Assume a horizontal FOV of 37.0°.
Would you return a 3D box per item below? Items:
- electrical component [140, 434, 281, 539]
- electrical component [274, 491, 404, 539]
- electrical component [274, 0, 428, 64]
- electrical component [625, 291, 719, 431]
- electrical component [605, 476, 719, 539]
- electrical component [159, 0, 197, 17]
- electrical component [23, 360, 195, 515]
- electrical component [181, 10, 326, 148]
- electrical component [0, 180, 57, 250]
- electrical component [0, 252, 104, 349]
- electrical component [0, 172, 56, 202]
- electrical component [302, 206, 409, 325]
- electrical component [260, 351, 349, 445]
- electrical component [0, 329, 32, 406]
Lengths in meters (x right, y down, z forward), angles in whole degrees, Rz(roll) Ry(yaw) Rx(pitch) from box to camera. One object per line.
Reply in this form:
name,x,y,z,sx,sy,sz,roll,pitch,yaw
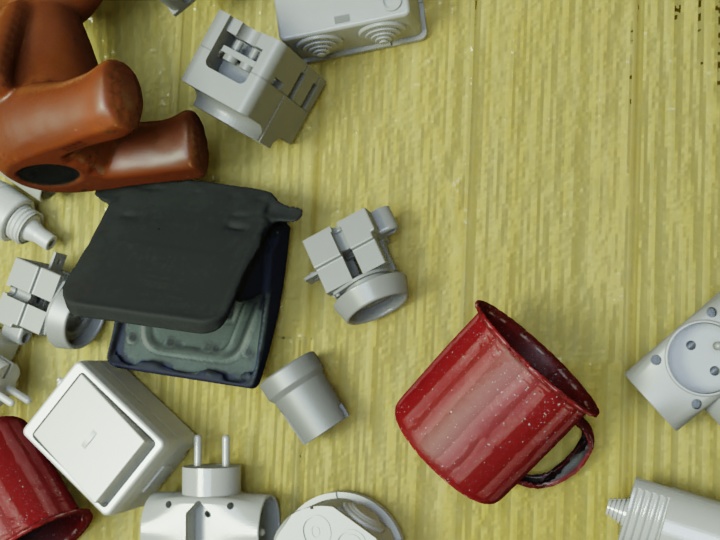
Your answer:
electrical component,-0.093,0.142,0.671,0.077,0.043,0.079,-2,85,14
electrical component,-0.015,0.175,0.645,0.080,0.051,0.080,-1,85,14
electrical component,-0.010,-0.185,0.675,0.100,0.048,0.099,-9,83,13
electrical component,0.204,0.063,0.602,0.077,0.044,0.079,-42,77,7
electrical component,0.179,0.145,0.602,0.081,0.043,0.043,16,89,15
electrical component,-0.133,-0.266,0.656,0.105,0.060,0.186,-37,78,9
electrical component,-0.164,0.101,0.684,0.096,0.061,0.061,40,96,14
electrical component,-0.066,-0.112,0.662,0.050,0.089,0.055,30,93,15
electrical component,-0.232,-0.034,0.727,0.061,0.035,0.035,32,93,12
electrical component,-0.202,0.023,0.709,0.055,0.048,0.066,21,90,22
electrical component,-0.222,-0.098,0.722,0.077,0.043,0.079,34,73,0
electrical component,0.000,0.000,0.660,0.066,0.048,0.055,-28,72,10
electrical component,-0.033,0.080,0.664,0.040,0.040,0.046,-35,83,9
electrical component,-0.250,0.068,0.704,0.077,0.066,0.047,29,96,15
